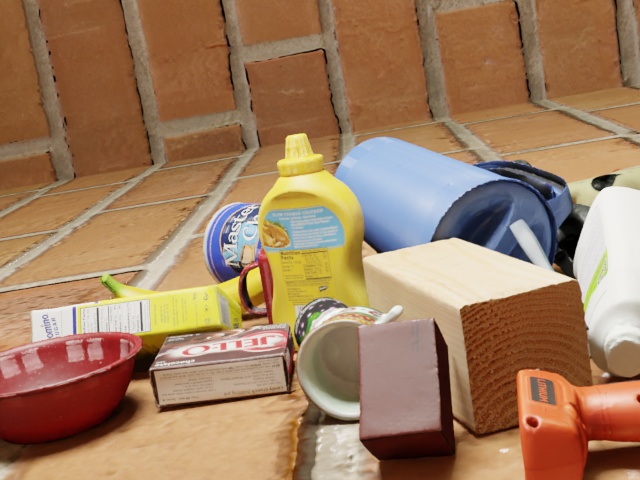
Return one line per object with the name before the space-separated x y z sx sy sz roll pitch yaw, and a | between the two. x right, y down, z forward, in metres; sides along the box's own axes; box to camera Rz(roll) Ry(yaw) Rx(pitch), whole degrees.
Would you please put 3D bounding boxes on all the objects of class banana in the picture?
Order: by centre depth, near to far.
banana | -0.124 0.060 1.105 0.198 0.069 0.037 -6 47 -1

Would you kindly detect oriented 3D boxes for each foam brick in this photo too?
foam brick | 0.055 0.096 0.679 0.053 0.078 0.051 -7 -30 14

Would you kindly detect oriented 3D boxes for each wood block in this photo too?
wood block | 0.110 0.063 0.798 0.090 0.091 0.206 -12 11 -13

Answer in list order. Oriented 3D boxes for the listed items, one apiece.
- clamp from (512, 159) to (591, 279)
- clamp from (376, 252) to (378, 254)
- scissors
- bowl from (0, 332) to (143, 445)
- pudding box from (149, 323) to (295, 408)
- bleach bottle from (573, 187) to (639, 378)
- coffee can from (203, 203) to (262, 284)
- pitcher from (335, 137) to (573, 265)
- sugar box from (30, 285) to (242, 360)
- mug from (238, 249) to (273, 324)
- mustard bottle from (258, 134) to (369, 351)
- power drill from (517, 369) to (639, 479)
clamp | 0.233 -0.013 1.029 0.039 0.120 0.172 -25 19 -22
clamp | 0.088 0.033 1.105 0.165 0.036 0.209 6 20 36
scissors | 0.175 0.024 0.825 0.016 0.096 0.201 -32 -8 8
bowl | -0.220 0.124 0.871 0.162 0.055 0.162 -9 11 2
pudding box | -0.079 0.103 0.895 0.113 0.039 0.090 -9 10 3
bleach bottle | 0.234 0.042 0.828 0.068 0.103 0.250 14 24 9
coffee can | -0.048 0.009 1.188 0.102 0.103 0.141 -19 14 -41
pitcher | 0.115 -0.027 1.026 0.149 0.145 0.243 15 11 -28
sugar box | -0.167 0.083 0.989 0.176 0.048 0.093 -11 -18 7
mug | -0.026 0.045 1.047 0.117 0.081 0.093 -4 14 24
mustard bottle | -0.006 0.001 0.952 0.096 0.191 0.058 -4 12 27
power drill | 0.205 0.106 0.585 0.188 0.057 0.184 -5 7 9
